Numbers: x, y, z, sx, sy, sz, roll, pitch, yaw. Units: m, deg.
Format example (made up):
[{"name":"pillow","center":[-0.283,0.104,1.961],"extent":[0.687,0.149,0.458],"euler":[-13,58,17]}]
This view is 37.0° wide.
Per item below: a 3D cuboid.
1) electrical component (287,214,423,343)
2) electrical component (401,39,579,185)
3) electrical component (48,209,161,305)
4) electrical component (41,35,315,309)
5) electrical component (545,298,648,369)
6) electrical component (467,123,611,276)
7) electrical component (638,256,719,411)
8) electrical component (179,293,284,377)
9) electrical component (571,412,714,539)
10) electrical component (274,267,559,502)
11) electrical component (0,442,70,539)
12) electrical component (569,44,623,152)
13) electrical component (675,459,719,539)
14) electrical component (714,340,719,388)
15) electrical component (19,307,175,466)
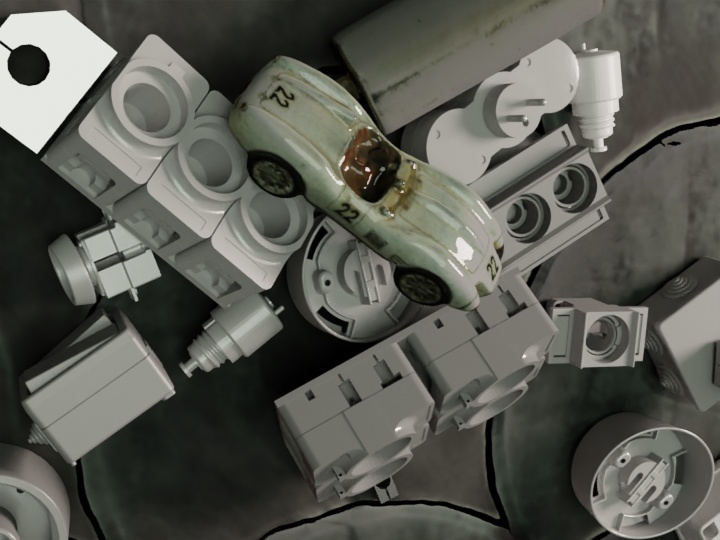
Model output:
[{"name":"electrical component","center":[0.000,0.000,0.735],"extent":[0.099,0.064,0.099],"euler":[0,89,-22]},{"name":"electrical component","center":[0.099,-0.109,0.736],"extent":[0.138,0.074,0.052],"euler":[-39,112,-16]},{"name":"electrical component","center":[-0.165,-0.007,0.690],"extent":[0.055,0.048,0.066],"euler":[-25,108,-21]},{"name":"electrical component","center":[-0.104,-0.060,0.671],"extent":[0.150,0.062,0.089],"euler":[41,55,-22]},{"name":"electrical component","center":[0.171,0.046,0.808],"extent":[0.081,0.064,0.042],"euler":[1,99,-20]},{"name":"electrical component","center":[0.107,-0.041,0.768],"extent":[0.121,0.063,0.078],"euler":[-32,109,-10]},{"name":"electrical component","center":[0.273,0.048,0.852],"extent":[0.100,0.048,0.099],"euler":[-35,110,-9]},{"name":"electrical component","center":[-0.089,0.043,0.729],"extent":[0.078,0.040,0.040],"euler":[-39,111,-8]},{"name":"electrical component","center":[0.220,0.162,0.849],"extent":[0.099,0.064,0.099],"euler":[-4,102,-19]},{"name":"electrical component","center":[0.040,0.085,0.740],"extent":[0.186,0.105,0.060],"euler":[-28,70,-12]},{"name":"electrical component","center":[-0.240,0.172,0.692],"extent":[0.108,0.060,0.108],"euler":[-4,102,-19]},{"name":"electrical component","center":[0.171,-0.126,0.785],"extent":[0.040,0.040,0.078],"euler":[-12,105,-17]},{"name":"electrical component","center":[0.328,0.214,0.902],"extent":[0.109,0.056,0.108],"euler":[-35,110,-10]},{"name":"electrical component","center":[0.320,0.091,0.825],"extent":[0.083,0.047,0.075],"euler":[-6,106,-18]},{"name":"electrical component","center":[-0.178,0.074,0.693],"extent":[0.096,0.062,0.061],"euler":[-36,110,-9]}]
